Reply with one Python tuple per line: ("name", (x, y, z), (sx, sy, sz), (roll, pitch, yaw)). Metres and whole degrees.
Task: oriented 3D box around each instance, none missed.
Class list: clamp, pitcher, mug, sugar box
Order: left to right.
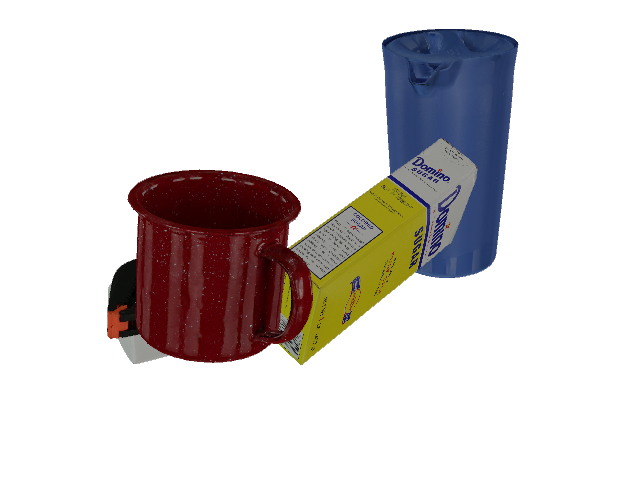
("clamp", (-0.136, 0.027, 1.009), (0.165, 0.036, 0.209), (25, 37, 29))
("mug", (-0.051, 0.018, 0.584), (0.117, 0.081, 0.093), (21, 27, 33))
("sugar box", (0.039, 0.006, 0.770), (0.176, 0.093, 0.048), (-34, 64, -31))
("pitcher", (0.135, -0.094, 1.102), (0.149, 0.243, 0.145), (-9, 25, -17))

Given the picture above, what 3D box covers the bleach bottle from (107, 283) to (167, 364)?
("bleach bottle", (-0.109, 0.070, 1.227), (0.250, 0.068, 0.103), (-12, 35, -22))
